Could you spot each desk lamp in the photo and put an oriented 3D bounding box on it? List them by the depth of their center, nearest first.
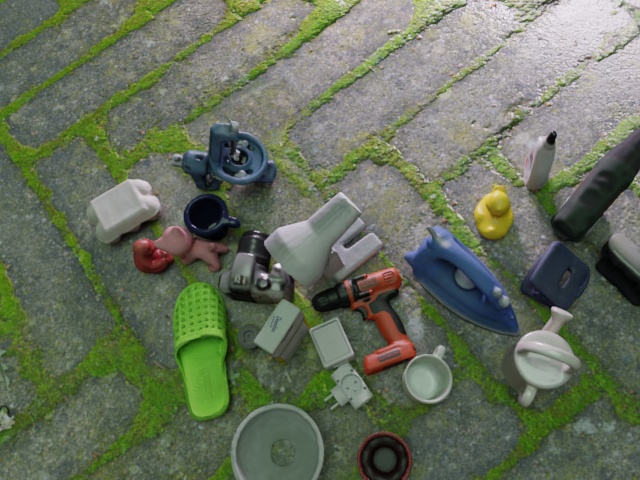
[{"bbox_3d":[0.010,0.004,1.084,0.203,0.214,0.117,-39,70,-8],"label":"desk lamp"}]

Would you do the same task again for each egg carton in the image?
[{"bbox_3d":[-0.421,-0.062,1.232,0.150,0.069,0.107,-33,70,-6],"label":"egg carton"}]

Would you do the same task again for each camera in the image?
[{"bbox_3d":[-0.123,0.052,1.141,0.143,0.101,0.137,6,71,8],"label":"camera"}]

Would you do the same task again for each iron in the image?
[{"bbox_3d":[0.282,0.073,1.067,0.119,0.141,0.258,-44,71,-10],"label":"iron"}]

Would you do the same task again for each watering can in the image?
[{"bbox_3d":[0.381,0.199,0.982,0.101,0.194,0.173,3,70,8],"label":"watering can"}]

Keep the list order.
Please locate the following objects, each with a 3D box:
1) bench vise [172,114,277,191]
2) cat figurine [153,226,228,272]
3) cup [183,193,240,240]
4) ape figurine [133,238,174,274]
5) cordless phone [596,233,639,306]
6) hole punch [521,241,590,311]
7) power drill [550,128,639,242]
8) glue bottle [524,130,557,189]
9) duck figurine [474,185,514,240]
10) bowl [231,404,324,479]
[{"bbox_3d":[-0.205,-0.165,1.166,0.207,0.220,0.121,-17,69,0],"label":"bench vise"},{"bbox_3d":[-0.264,0.009,1.163,0.127,0.118,0.067,10,71,10],"label":"cat figurine"},{"bbox_3d":[-0.212,-0.035,1.186,0.117,0.095,0.092,13,72,11],"label":"cup"},{"bbox_3d":[-0.354,0.028,1.180,0.076,0.092,0.077,-21,69,-2],"label":"ape figurine"},{"bbox_3d":[0.591,0.034,1.024,0.094,0.185,0.147,-42,71,-9],"label":"cordless phone"},{"bbox_3d":[0.450,0.070,1.077,0.101,0.091,0.109,32,76,16],"label":"hole punch"},{"bbox_3d":[0.511,-0.084,1.064,0.075,0.208,0.230,39,78,18],"label":"power drill"},{"bbox_3d":[0.436,-0.167,1.122,0.037,0.173,0.078,2,70,7],"label":"glue bottle"},{"bbox_3d":[0.350,-0.058,1.138,0.077,0.086,0.104,9,71,10],"label":"duck figurine"},{"bbox_3d":[-0.071,0.382,1.028,0.167,0.075,0.167,-2,70,6],"label":"bowl"}]
